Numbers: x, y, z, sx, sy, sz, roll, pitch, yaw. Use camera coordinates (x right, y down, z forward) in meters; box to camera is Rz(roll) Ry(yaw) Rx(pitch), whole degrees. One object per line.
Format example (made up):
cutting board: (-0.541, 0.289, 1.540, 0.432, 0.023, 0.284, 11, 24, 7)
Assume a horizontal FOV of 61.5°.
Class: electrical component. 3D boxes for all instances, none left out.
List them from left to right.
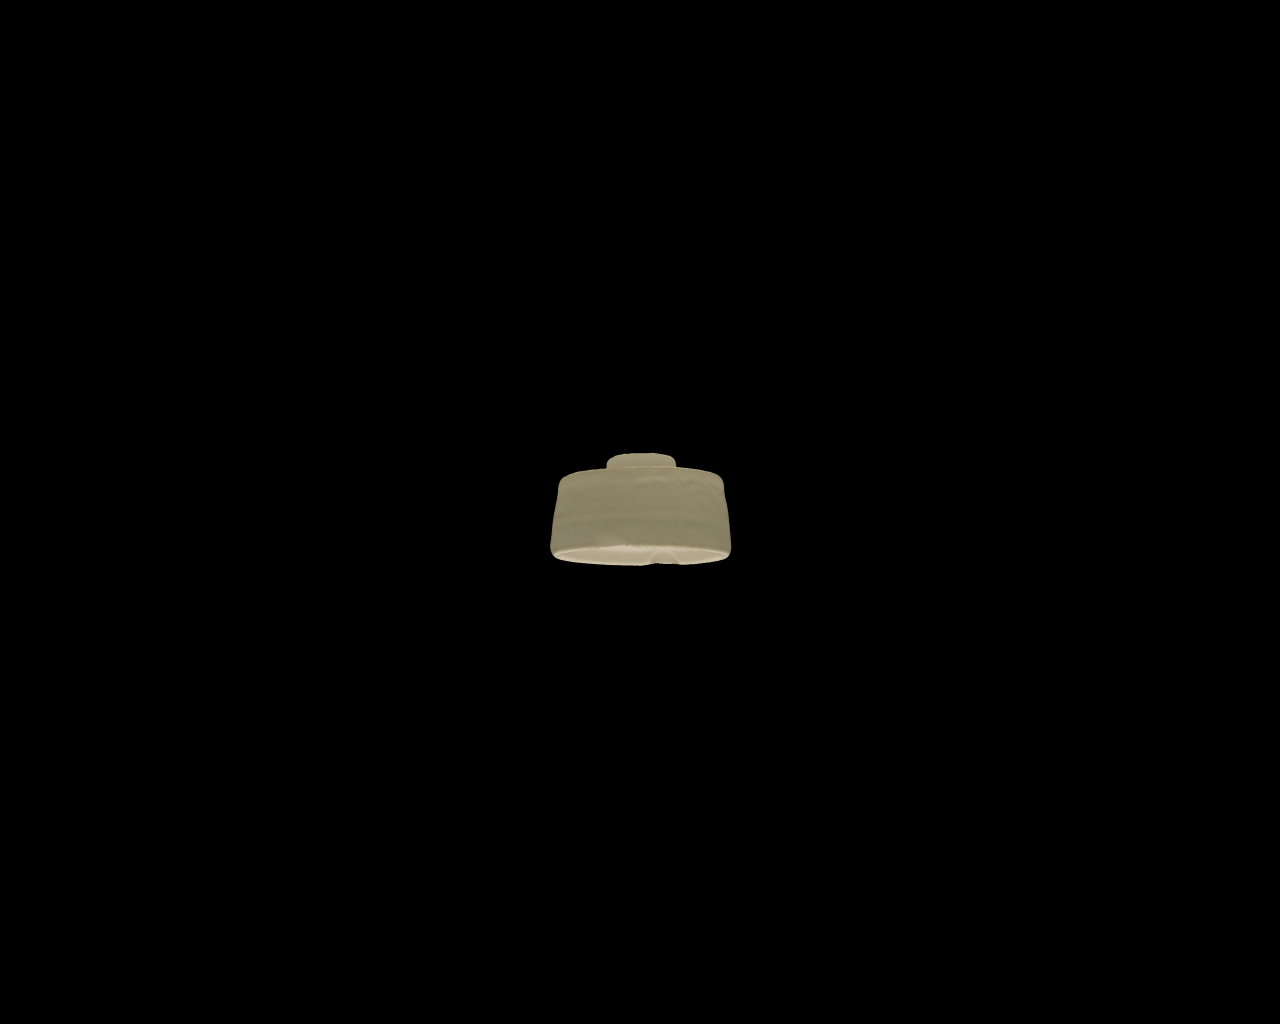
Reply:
electrical component: (0.001, -0.003, 0.650, 0.108, 0.060, 0.108, 0, -8, 0)
